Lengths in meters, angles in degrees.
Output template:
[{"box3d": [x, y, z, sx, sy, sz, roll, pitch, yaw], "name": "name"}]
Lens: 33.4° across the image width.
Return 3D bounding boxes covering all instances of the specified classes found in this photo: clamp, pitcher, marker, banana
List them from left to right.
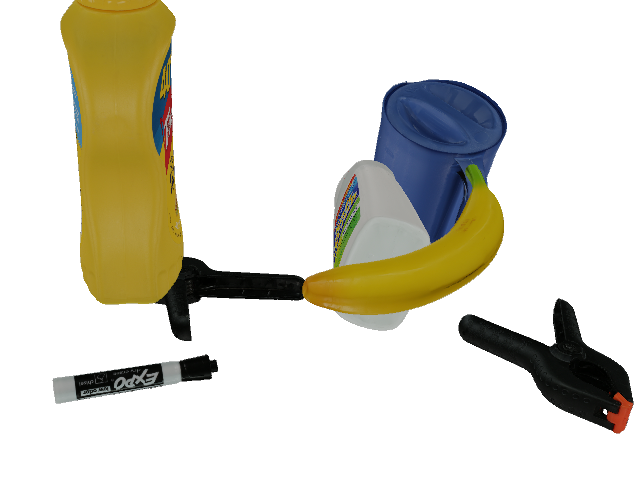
[{"box3d": [-0.136, 0.102, 0.792, 0.121, 0.020, 0.020, -8, 2, -13], "name": "marker"}, {"box3d": [-0.141, 0.049, 1.082, 0.210, 0.036, 0.164, 13, 21, 36], "name": "clamp"}, {"box3d": [0.074, 0.011, 0.752, 0.070, 0.037, 0.197, 36, 47, 25], "name": "banana"}, {"box3d": [0.117, -0.043, 1.185, 0.145, 0.243, 0.149, 23, 44, 13], "name": "pitcher"}, {"box3d": [0.215, 0.102, 0.927, 0.120, 0.039, 0.172, -18, 39, -29], "name": "clamp"}]

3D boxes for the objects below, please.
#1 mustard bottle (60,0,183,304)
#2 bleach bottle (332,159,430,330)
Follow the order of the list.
[{"box3d": [-0.104, -0.068, 0.565, 0.058, 0.192, 0.096, 0, 31, -4], "name": "mustard bottle"}, {"box3d": [0.043, -0.011, 0.992, 0.068, 0.103, 0.251, 18, 16, -9], "name": "bleach bottle"}]
